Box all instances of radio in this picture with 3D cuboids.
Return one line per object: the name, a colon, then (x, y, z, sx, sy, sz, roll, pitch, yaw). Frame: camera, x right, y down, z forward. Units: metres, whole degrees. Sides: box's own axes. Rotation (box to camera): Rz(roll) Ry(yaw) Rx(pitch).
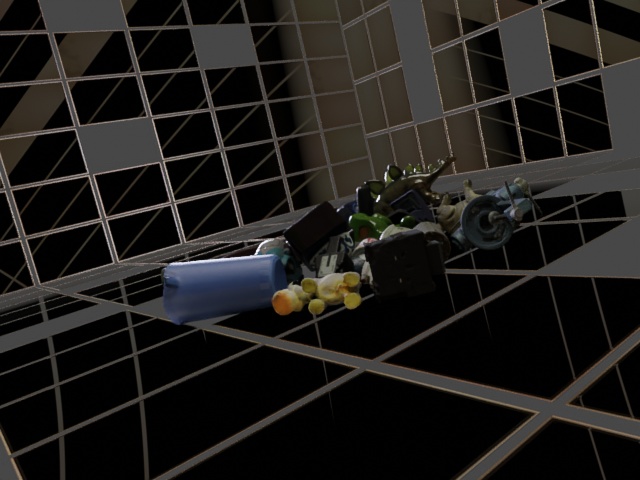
radio: (-0.003, -0.004, 1.305, 0.131, 0.073, 0.229, -39, -13, -4)

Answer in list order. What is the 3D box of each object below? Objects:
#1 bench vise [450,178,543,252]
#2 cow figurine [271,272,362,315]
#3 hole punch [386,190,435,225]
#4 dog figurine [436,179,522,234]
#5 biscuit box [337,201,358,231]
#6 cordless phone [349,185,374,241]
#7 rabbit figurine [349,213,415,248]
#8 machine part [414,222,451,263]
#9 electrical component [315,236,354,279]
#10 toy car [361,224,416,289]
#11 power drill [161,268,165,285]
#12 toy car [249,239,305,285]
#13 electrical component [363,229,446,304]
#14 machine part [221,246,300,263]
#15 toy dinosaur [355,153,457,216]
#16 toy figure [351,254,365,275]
bench vise: (0.395, -0.059, 1.162, 0.224, 0.129, 0.240, -30, -1, -6)
cow figurine: (-0.004, 0.098, 1.006, 0.167, 0.068, 0.098, -9, 2, 4)
hole punch: (0.244, -0.063, 1.462, 0.142, 0.115, 0.092, -35, 25, 54)
dog figurine: (0.398, -0.049, 1.366, 0.172, 0.121, 0.191, -52, 30, 10)
biscuit box: (0.044, -0.035, 1.620, 0.202, 0.063, 0.059, -39, -8, 30)
cordless phone: (0.113, -0.054, 1.486, 0.089, 0.184, 0.146, 1, 15, 46)
rabbit figurine: (0.180, -0.018, 1.382, 0.170, 0.121, 0.159, 0, -9, -39)
machine part: (0.250, 0.006, 1.219, 0.079, 0.079, 0.243, -12, 8, 7)
electrical component: (0.028, 0.052, 1.130, 0.075, 0.047, 0.119, -12, 47, 26)
toy car: (0.143, 0.033, 1.080, 0.074, 0.056, 0.202, 9, 35, 22)
power drill: (-0.359, 0.102, 1.554, 0.207, 0.086, 0.232, -13, 5, 29)
toy car: (-0.098, 0.050, 1.255, 0.109, 0.103, 0.161, -11, -18, 20)
electrical component: (0.153, 0.043, 0.964, 0.134, 0.114, 0.058, -15, 9, -1)
machine part: (-0.170, 0.069, 1.442, 0.201, 0.087, 0.202, -16, 10, -24)
toy dinosaur: (0.212, -0.098, 1.597, 0.471, 0.199, 0.105, -45, -17, 21)
toy figure: (0.136, 0.053, 1.157, 0.155, 0.057, 0.064, -12, 46, 0)
